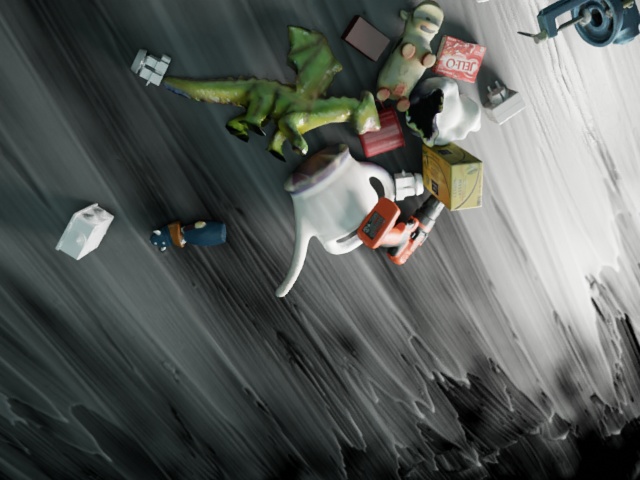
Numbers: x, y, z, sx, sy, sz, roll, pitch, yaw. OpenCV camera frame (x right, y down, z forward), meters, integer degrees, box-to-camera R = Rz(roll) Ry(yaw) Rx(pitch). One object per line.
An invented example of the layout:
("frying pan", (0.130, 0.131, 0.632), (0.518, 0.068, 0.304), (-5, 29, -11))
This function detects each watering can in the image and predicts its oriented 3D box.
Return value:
("watering can", (0.003, -0.053, 1.063), (0.350, 0.105, 0.221), (-39, 114, -11))

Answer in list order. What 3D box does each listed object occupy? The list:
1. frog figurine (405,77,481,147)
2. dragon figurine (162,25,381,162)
("frog figurine", (0.255, -0.263, 1.050), (0.161, 0.123, 0.136), (-20, 110, -39))
("dragon figurine", (-0.074, -0.296, 0.981), (0.411, 0.121, 0.244), (31, 82, 2))
